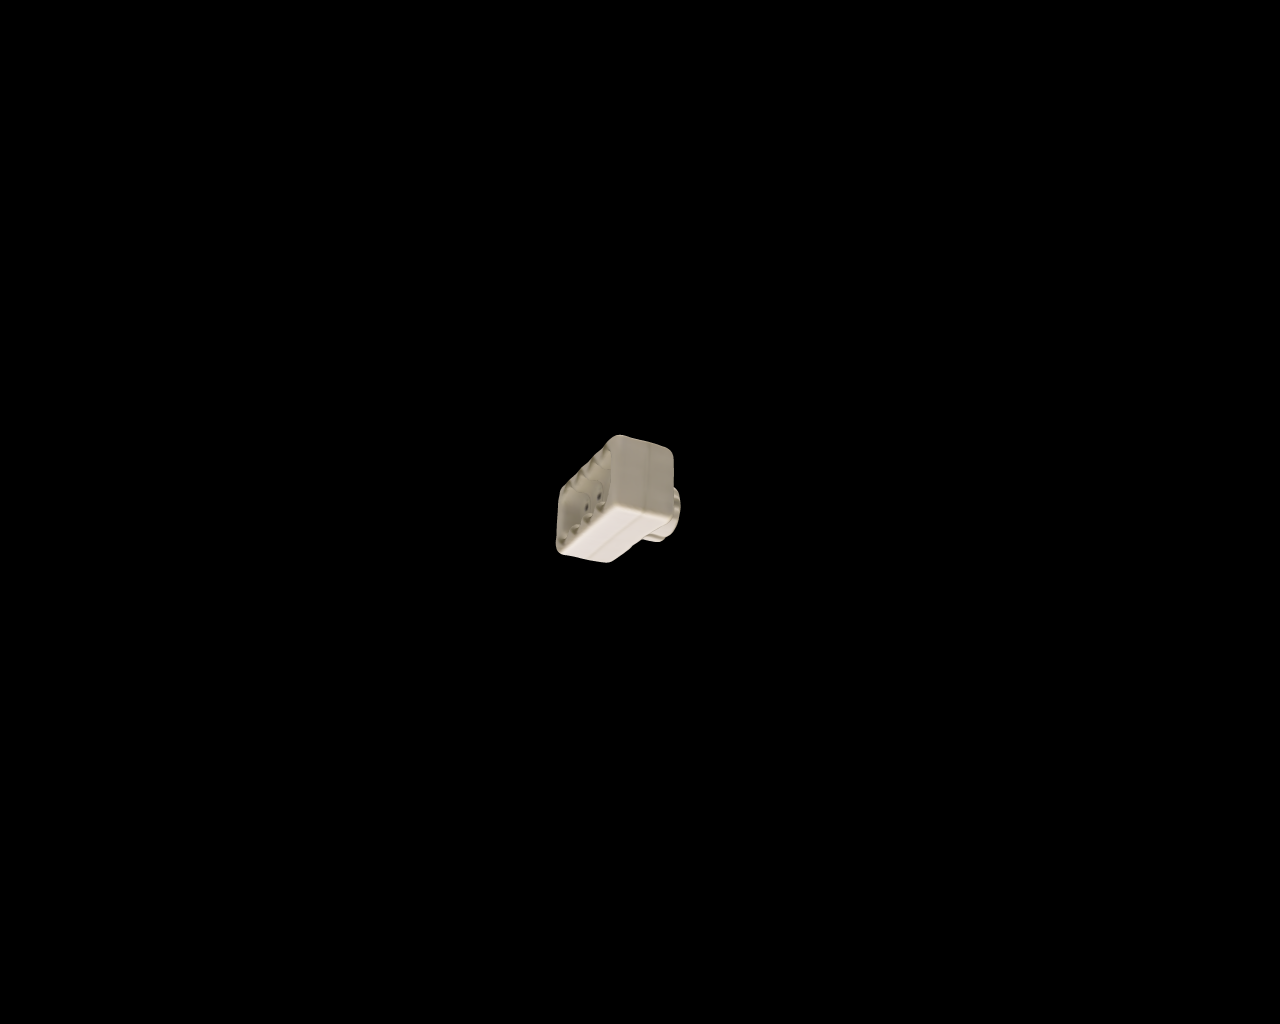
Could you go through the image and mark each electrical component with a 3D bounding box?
[{"bbox_3d":[0.001,-0.003,0.650,0.076,0.047,0.083,12,-27,-25],"label":"electrical component"}]
